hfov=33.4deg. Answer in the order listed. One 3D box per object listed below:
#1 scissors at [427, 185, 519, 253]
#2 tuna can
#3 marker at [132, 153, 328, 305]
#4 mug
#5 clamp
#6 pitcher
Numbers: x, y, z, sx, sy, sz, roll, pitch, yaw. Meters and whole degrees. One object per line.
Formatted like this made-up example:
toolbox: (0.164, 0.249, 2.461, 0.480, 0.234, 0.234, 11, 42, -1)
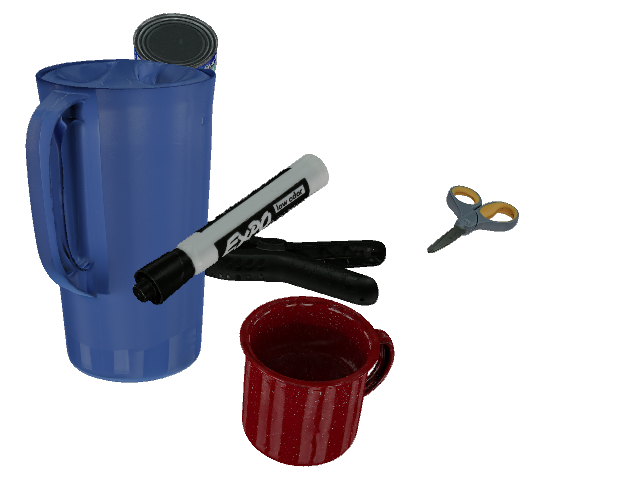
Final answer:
scissors: (0.152, -0.027, 1.213, 0.201, 0.016, 0.096, -13, 40, -46)
tuna can: (-0.148, -0.192, 1.093, 0.086, 0.086, 0.034, 0, -39, -8)
marker: (-0.042, -0.006, 0.513, 0.120, 0.020, 0.020, -37, 23, -34)
mug: (-0.001, 0.095, 0.729, 0.117, 0.081, 0.093, -16, 40, -30)
clamp: (-0.039, 0.020, 0.959, 0.210, 0.036, 0.164, 5, 12, -2)
pitcher: (-0.153, -0.015, 0.825, 0.149, 0.243, 0.145, -5, 19, -20)
